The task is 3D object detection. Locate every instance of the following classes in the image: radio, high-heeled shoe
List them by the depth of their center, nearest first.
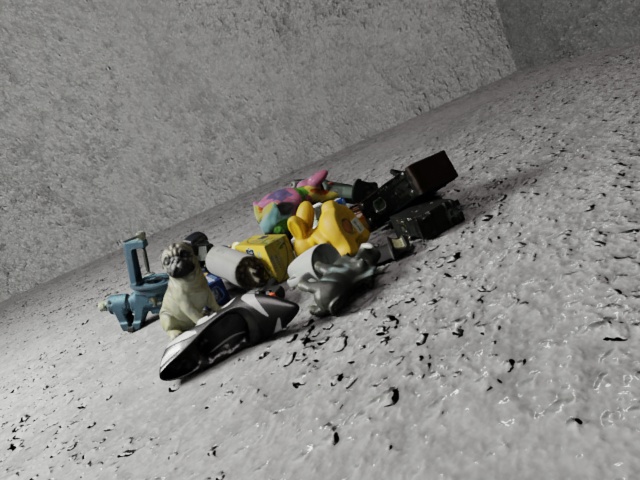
[{"bbox_3d":[-0.159,0.167,0.907,0.249,0.086,0.145,-21,16,28],"label":"high-heeled shoe"},{"bbox_3d":[0.193,-0.110,1.229,0.131,0.073,0.229,-25,-8,-33],"label":"radio"}]

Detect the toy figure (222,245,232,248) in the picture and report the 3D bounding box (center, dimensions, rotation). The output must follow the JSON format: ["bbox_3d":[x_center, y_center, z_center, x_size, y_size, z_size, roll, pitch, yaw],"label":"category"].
[{"bbox_3d":[-0.270,0.045,1.580,0.058,0.064,0.155,13,-2,-33],"label":"toy figure"}]

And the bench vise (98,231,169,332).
[{"bbox_3d":[-0.445,0.098,1.327,0.224,0.240,0.129,-4,13,9],"label":"bench vise"}]

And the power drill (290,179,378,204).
[{"bbox_3d":[0.056,-0.141,1.582,0.232,0.086,0.207,7,-4,-40],"label":"power drill"}]

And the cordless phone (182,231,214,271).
[{"bbox_3d":[-0.356,0.036,1.532,0.089,0.146,0.184,-8,23,-17],"label":"cordless phone"}]

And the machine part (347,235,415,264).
[{"bbox_3d":[0.116,0.027,1.073,0.139,0.039,0.084,-20,22,3],"label":"machine part"}]

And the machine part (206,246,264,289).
[{"bbox_3d":[-0.203,0.061,1.263,0.079,0.079,0.243,-30,24,-27],"label":"machine part"}]

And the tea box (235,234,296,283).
[{"bbox_3d":[-0.128,0.043,1.280,0.068,0.098,0.170,-30,13,-28],"label":"tea box"}]

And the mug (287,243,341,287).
[{"bbox_3d":[-0.023,0.065,1.087,0.109,0.080,0.107,-41,11,-36],"label":"mug"}]

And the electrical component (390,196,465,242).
[{"bbox_3d":[0.219,-0.046,1.140,0.115,0.058,0.134,-26,14,-21],"label":"electrical component"}]

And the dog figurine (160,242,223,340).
[{"bbox_3d":[-0.305,0.102,1.144,0.172,0.190,0.121,-20,14,17],"label":"dog figurine"}]

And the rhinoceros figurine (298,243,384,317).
[{"bbox_3d":[0.044,0.065,0.968,0.112,0.073,0.190,-13,17,39],"label":"rhinoceros figurine"}]

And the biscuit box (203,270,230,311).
[{"bbox_3d":[-0.280,0.119,1.310,0.063,0.059,0.203,-29,15,-22],"label":"biscuit box"}]

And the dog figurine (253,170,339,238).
[{"bbox_3d":[-0.058,-0.092,1.387,0.219,0.108,0.192,-28,21,0],"label":"dog figurine"}]

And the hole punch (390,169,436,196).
[{"bbox_3d":[0.239,-0.130,1.402,0.116,0.092,0.142,8,11,-4],"label":"hole punch"}]

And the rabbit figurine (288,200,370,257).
[{"bbox_3d":[-0.002,-0.004,1.198,0.173,0.162,0.122,-34,16,41],"label":"rabbit figurine"}]

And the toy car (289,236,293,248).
[{"bbox_3d":[-0.086,0.001,1.453,0.089,0.053,0.202,-20,16,-31],"label":"toy car"}]

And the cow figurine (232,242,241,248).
[{"bbox_3d":[-0.226,0.059,1.435,0.098,0.068,0.167,-49,16,-3],"label":"cow figurine"}]
